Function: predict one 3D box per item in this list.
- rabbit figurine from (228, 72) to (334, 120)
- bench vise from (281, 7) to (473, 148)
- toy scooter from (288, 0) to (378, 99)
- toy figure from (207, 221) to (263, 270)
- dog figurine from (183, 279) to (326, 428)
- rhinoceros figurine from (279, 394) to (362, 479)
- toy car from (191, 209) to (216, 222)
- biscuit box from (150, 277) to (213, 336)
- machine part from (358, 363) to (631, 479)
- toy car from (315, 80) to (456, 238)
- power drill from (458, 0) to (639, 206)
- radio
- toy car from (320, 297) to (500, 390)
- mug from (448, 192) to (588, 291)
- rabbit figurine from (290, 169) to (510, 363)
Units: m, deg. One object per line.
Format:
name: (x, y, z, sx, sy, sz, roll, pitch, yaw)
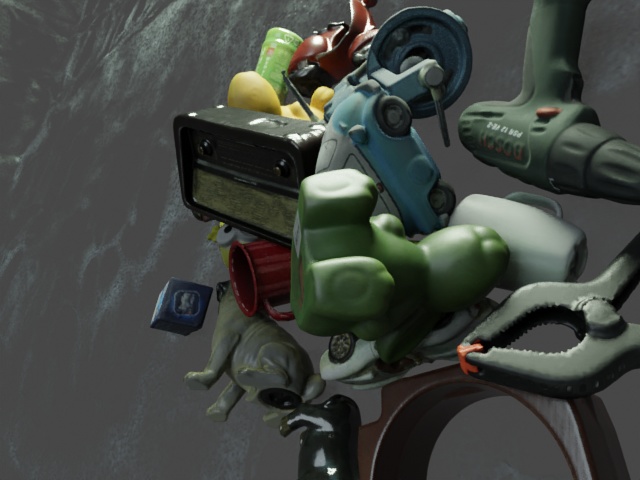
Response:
rabbit figurine: (-0.063, -0.152, 0.742, 0.122, 0.173, 0.162, 3, 69, 43)
bench vise: (0.081, -0.177, 0.606, 0.224, 0.128, 0.241, -25, 19, 7)
toy scooter: (0.032, -0.287, 0.783, 0.184, 0.075, 0.135, -5, 68, 42)
toy figure: (-0.094, -0.024, 0.768, 0.082, 0.089, 0.180, -31, 28, 21)
dog figurine: (-0.066, 0.121, 0.681, 0.172, 0.121, 0.191, 5, 45, 8)
rhinoceros figurine: (0.015, 0.252, 0.533, 0.112, 0.073, 0.190, -16, 47, 13)
toy car: (-0.168, -0.114, 0.922, 0.089, 0.053, 0.202, -21, 53, 26)
biscuit box: (-0.208, 0.102, 0.791, 0.203, 0.063, 0.059, 150, 134, -66)
machine part: (0.134, 0.204, 0.426, 0.201, 0.087, 0.201, -27, 54, 36)
toy car: (0.049, -0.060, 0.518, 0.103, 0.161, 0.109, -32, 6, -11)
power drill: (0.224, -0.143, 0.468, 0.232, 0.086, 0.207, -151, 65, -64)
radio: (-0.077, -0.081, 0.642, 0.230, 0.073, 0.130, 19, 124, 35)
toy car: (0.087, 0.103, 0.533, 0.202, 0.073, 0.056, -28, 49, 35)
mug: (0.185, 0.002, 0.488, 0.107, 0.080, 0.109, 21, 51, 41)
rabbit figurine: (0.065, 0.036, 0.435, 0.159, 0.170, 0.121, 100, 166, -48)
